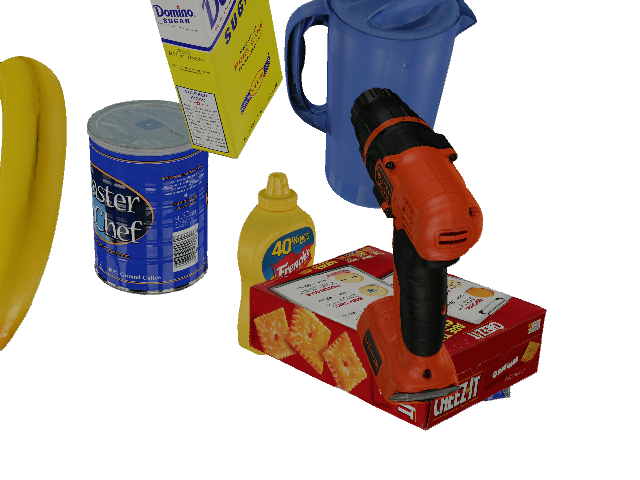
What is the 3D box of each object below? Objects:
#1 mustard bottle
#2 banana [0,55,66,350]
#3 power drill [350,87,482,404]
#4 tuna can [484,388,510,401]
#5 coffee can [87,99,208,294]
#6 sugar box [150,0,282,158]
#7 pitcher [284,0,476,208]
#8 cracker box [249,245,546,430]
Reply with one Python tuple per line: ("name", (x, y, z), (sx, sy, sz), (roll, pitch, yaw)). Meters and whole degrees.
("mustard bottle", (-0.046, 0.020, 1.133), (0.058, 0.192, 0.096), (22, 31, 40))
("banana", (-0.173, -0.035, 0.619), (0.037, 0.198, 0.070), (13, -32, -32))
("power drill", (0.057, 0.005, 0.744), (0.057, 0.188, 0.184), (-8, 34, -9))
("tuna can", (0.200, 0.147, 1.270), (0.034, 0.086, 0.086), (-13, -3, 14))
("coffee can", (-0.148, -0.039, 0.931), (0.103, 0.140, 0.103), (3, 30, -2))
("sugar box", (-0.071, -0.151, 0.759), (0.048, 0.093, 0.176), (16, -32, 15))
("pitcher", (0.055, -0.153, 1.117), (0.149, 0.243, 0.144), (32, 51, 24))
("cracker box", (0.065, 0.080, 0.957), (0.214, 0.072, 0.163), (21, 27, 41))
